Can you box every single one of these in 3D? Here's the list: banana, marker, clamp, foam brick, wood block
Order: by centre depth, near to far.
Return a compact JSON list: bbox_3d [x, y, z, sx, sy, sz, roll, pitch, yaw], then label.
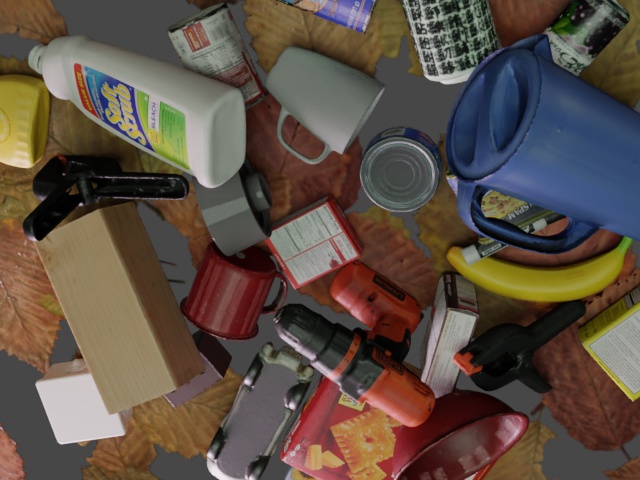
[{"bbox_3d":[-0.249,-0.051,1.091,0.164,0.210,0.036,-20,114,-28],"label":"clamp"},{"bbox_3d":[0.206,-0.008,1.124,0.121,0.020,0.020,-27,108,4],"label":"marker"},{"bbox_3d":[0.215,0.113,1.135,0.039,0.171,0.120,32,109,42],"label":"clamp"},{"bbox_3d":[0.236,0.033,1.144,0.198,0.037,0.069,-5,90,8],"label":"banana"},{"bbox_3d":[-0.216,0.073,1.165,0.091,0.090,0.206,-23,91,18],"label":"wood block"},{"bbox_3d":[-0.151,0.148,1.239,0.078,0.051,0.053,-34,104,20],"label":"foam brick"}]

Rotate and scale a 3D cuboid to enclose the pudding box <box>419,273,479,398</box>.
[{"bbox_3d":[0.138,0.104,1.155,0.039,0.090,0.113,11,115,-2],"label":"pudding box"}]

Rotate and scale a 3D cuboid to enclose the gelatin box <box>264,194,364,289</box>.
[{"bbox_3d":[-0.008,0.001,1.167,0.089,0.030,0.073,-27,105,18],"label":"gelatin box"}]

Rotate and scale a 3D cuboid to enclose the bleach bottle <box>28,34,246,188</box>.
[{"bbox_3d":[-0.193,-0.142,1.080,0.251,0.068,0.103,23,132,25],"label":"bleach bottle"}]

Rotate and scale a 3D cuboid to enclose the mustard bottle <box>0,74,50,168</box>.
[{"bbox_3d":[-0.391,-0.143,1.145,0.191,0.058,0.096,13,116,3],"label":"mustard bottle"}]

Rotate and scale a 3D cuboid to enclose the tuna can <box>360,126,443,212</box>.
[{"bbox_3d":[0.085,-0.073,1.116,0.086,0.033,0.086,4,114,10],"label":"tuna can"}]

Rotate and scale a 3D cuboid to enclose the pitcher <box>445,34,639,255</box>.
[{"bbox_3d":[0.245,-0.070,1.009,0.242,0.145,0.149,20,139,-26],"label":"pitcher"}]

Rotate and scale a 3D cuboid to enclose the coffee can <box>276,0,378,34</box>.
[{"bbox_3d":[-0.005,-0.267,1.010,0.140,0.102,0.103,20,115,-1],"label":"coffee can"}]

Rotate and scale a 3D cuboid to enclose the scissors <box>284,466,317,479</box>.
[{"bbox_3d":[-0.059,0.304,1.314,0.202,0.016,0.096,-3,111,10],"label":"scissors"}]

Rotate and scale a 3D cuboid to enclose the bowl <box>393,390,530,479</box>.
[{"bbox_3d":[0.136,0.205,1.120,0.162,0.161,0.055,-41,58,22],"label":"bowl"}]

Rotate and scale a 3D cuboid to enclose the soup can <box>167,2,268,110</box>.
[{"bbox_3d":[-0.104,-0.180,1.081,0.069,0.068,0.102,-19,109,16],"label":"soup can"}]

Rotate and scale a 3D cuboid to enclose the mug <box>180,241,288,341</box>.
[{"bbox_3d":[-0.087,0.054,1.176,0.117,0.093,0.081,10,113,-30],"label":"mug"}]

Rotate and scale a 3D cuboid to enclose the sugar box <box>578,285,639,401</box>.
[{"bbox_3d":[0.374,0.084,1.139,0.176,0.048,0.093,-40,102,18],"label":"sugar box"}]

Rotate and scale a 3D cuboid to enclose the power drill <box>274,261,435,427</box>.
[{"bbox_3d":[0.040,0.095,1.114,0.184,0.187,0.057,37,115,-10],"label":"power drill"}]

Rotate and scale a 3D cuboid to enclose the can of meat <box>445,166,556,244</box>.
[{"bbox_3d":[0.190,-0.057,1.098,0.102,0.057,0.084,-26,106,18],"label":"can of meat"}]

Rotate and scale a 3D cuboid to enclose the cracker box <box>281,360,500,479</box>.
[{"bbox_3d":[0.085,0.228,1.228,0.213,0.072,0.164,28,114,-5],"label":"cracker box"}]
